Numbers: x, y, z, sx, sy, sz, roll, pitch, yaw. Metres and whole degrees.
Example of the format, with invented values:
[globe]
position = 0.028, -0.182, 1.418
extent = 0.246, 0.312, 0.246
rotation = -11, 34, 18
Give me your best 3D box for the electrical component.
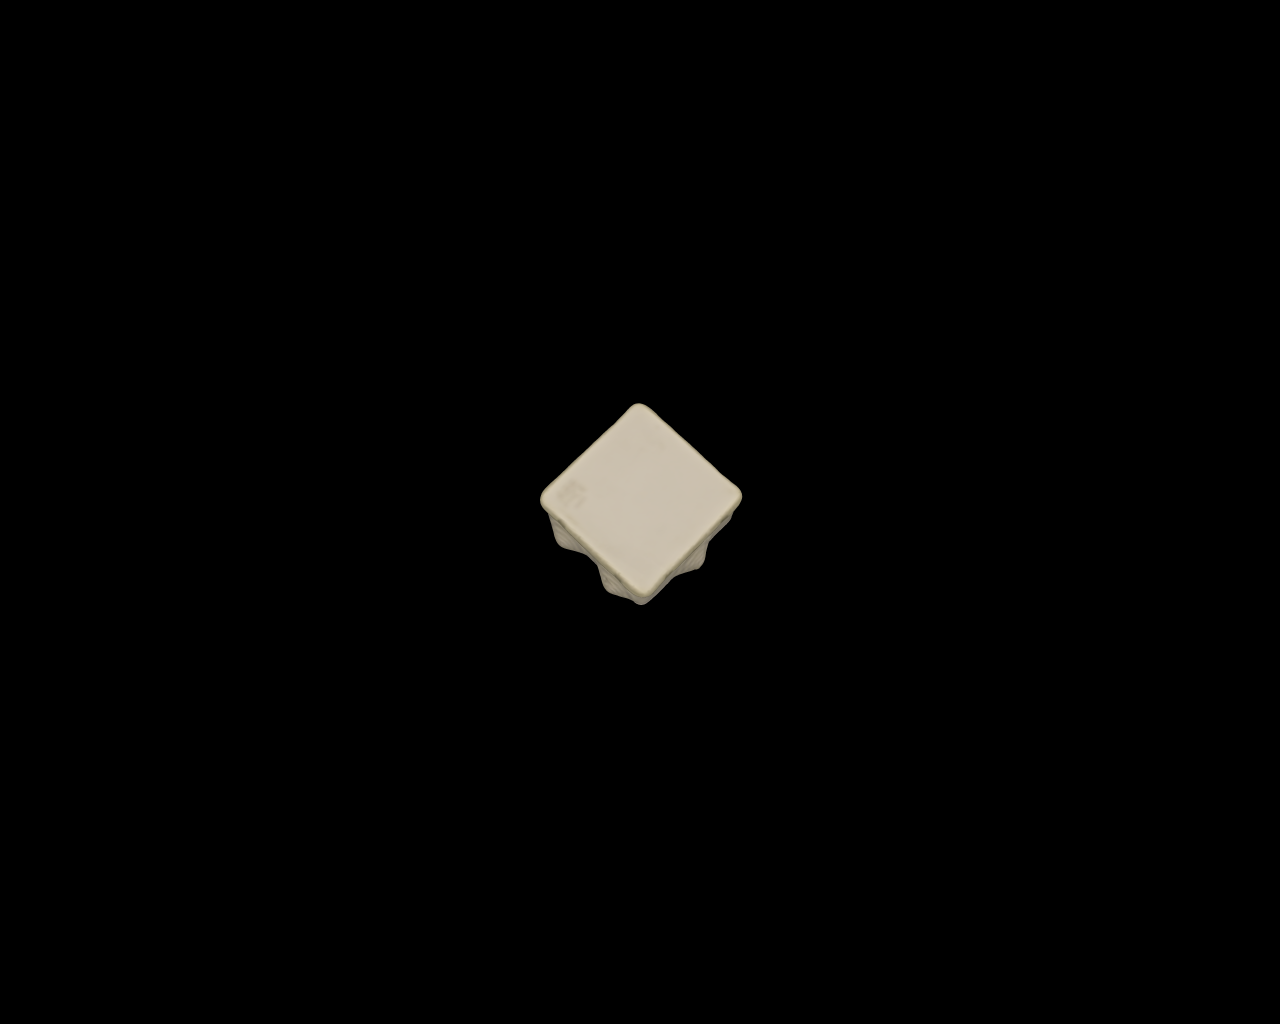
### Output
[electrical component]
position = 0.001, -0.003, 0.650
extent = 0.100, 0.100, 0.048
rotation = 43, -12, 11
